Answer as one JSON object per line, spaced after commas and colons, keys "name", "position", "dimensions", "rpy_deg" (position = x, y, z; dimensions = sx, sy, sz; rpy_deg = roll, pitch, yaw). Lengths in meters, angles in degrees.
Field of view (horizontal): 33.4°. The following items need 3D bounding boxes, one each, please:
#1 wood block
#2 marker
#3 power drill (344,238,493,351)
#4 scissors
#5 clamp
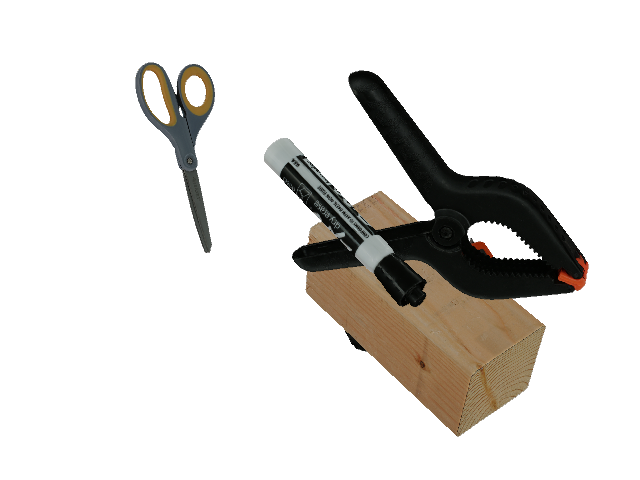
{"name": "wood block", "position": [0.086, 0.060, 0.946], "dimensions": [0.090, 0.091, 0.206], "rpy_deg": [-28, 53, -28]}
{"name": "marker", "position": [0.013, -0.009, 0.568], "dimensions": [0.121, 0.020, 0.020], "rpy_deg": [47, 23, 23]}
{"name": "power drill", "position": [0.105, 0.056, 1.168], "dimensions": [0.187, 0.057, 0.184], "rpy_deg": [-4, 28, -7]}
{"name": "scissors", "position": [-0.127, -0.097, 1.116], "dimensions": [0.096, 0.202, 0.016], "rpy_deg": [-33, 14, -33]}
{"name": "clamp", "position": [0.089, -0.023, 0.749], "dimensions": [0.210, 0.165, 0.036], "rpy_deg": [17, 32, 11]}
